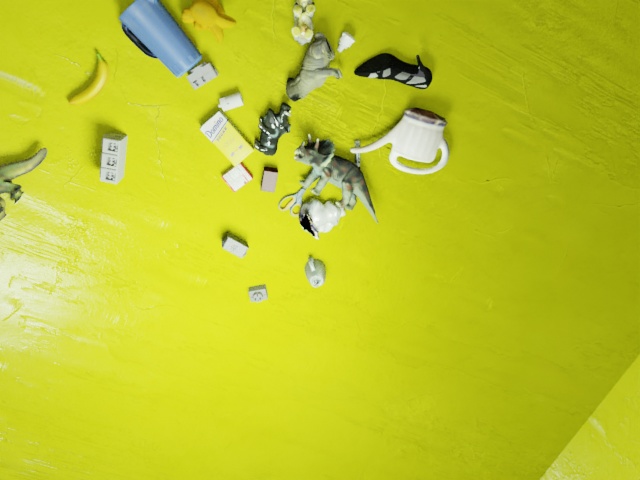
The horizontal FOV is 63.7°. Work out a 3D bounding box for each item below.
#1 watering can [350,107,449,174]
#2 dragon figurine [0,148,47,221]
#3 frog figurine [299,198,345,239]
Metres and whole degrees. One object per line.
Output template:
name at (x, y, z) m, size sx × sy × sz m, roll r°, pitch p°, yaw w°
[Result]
watering can at (0.294, -0.348, 1.772) m, size 0.347 × 0.106 × 0.221 m, roll 12°, pitch 109°, yaw -11°
dragon figurine at (-1.108, -0.209, 1.708) m, size 0.242 × 0.123 × 0.409 m, roll 38°, pitch 95°, yaw -9°
frog figurine at (0.006, -0.094, 1.866) m, size 0.162 × 0.122 × 0.136 m, roll -39°, pitch 105°, yaw -28°
